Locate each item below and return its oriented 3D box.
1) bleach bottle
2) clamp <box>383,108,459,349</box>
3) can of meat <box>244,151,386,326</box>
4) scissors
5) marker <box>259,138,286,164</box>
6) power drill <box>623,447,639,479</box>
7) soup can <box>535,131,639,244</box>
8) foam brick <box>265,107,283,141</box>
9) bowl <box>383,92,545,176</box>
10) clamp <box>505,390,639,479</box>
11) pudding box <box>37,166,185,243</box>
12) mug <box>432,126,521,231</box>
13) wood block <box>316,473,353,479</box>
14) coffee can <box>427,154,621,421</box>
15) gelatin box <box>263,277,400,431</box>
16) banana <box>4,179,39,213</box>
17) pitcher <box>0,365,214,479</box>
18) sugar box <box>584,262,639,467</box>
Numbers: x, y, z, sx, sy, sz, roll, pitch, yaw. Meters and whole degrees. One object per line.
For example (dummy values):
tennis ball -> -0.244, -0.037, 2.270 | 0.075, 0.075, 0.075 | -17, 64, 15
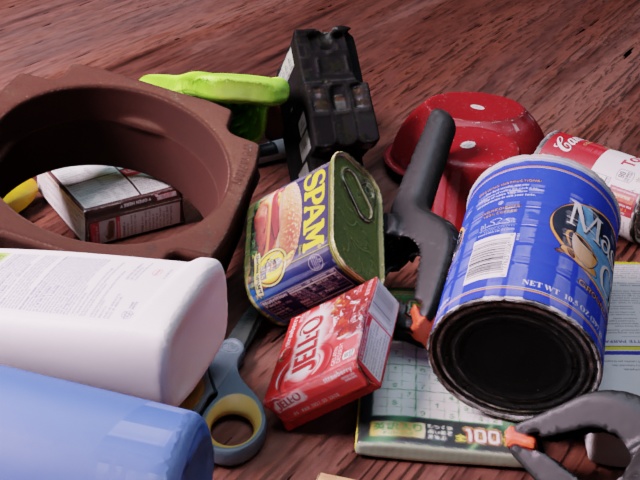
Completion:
bleach bottle -> -0.191, 0.040, 0.657 | 0.251, 0.068, 0.102 | 8, 30, 15
clamp -> 0.041, 0.003, 0.774 | 0.165, 0.036, 0.210 | -28, 39, 17
can of meat -> -0.005, 0.001, 0.744 | 0.084, 0.057, 0.102 | -27, 44, 30
scissors -> -0.047, 0.086, 0.702 | 0.096, 0.016, 0.201 | 20, 34, 26
marker -> -0.081, -0.072, 0.973 | 0.120, 0.020, 0.020 | -16, 34, -29
power drill -> 0.172, 0.129, 0.412 | 0.185, 0.057, 0.187 | 18, 34, 26
soup can -> 0.232, -0.044, 0.892 | 0.102, 0.068, 0.068 | 25, 37, 34
foam brick -> -0.009, -0.124, 1.035 | 0.078, 0.053, 0.051 | -21, 36, -32
bowl -> 0.140, -0.097, 0.980 | 0.162, 0.055, 0.162 | 2, 25, -1
clamp -> 0.185, 0.136, 0.578 | 0.172, 0.039, 0.120 | -2, 65, 27
pudding box -> -0.178, -0.043, 0.897 | 0.089, 0.039, 0.114 | -17, 35, -28
mug -> 0.130, -0.040, 0.864 | 0.117, 0.081, 0.093 | 6, 30, 8
wood block -> 0.086, 0.182, 0.466 | 0.206, 0.090, 0.090 | 10, 32, 13
coffee can -> 0.131, 0.027, 0.670 | 0.103, 0.103, 0.140 | 9, 43, 13
gelatin box -> 0.008, 0.070, 0.673 | 0.073, 0.030, 0.089 | -28, 22, 28
banana -> -0.265, -0.001, 0.826 | 0.069, 0.037, 0.198 | 19, 28, -17
pitcher -> -0.184, 0.128, 0.526 | 0.243, 0.149, 0.145 | 9, 15, 7
sugar box -> 0.211, 0.077, 0.702 | 0.093, 0.048, 0.176 | 1, 33, 4
